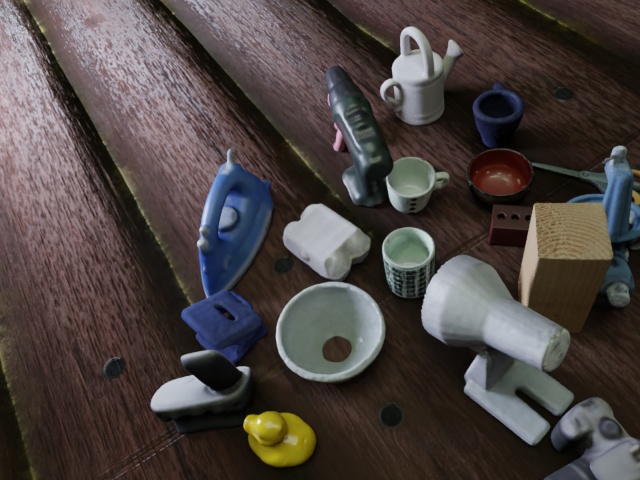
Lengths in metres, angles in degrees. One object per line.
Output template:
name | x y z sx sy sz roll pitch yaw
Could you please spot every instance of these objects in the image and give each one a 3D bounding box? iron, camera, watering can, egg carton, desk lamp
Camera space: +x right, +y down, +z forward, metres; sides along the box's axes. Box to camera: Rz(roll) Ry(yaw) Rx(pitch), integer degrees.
iron | -0.171 -0.031 1.017 0.118 0.142 0.258 4 56 15
camera | 0.332 0.286 0.708 0.137 0.101 0.143 -26 54 -7
watering can | 0.198 -0.334 1.124 0.100 0.194 0.173 33 67 30
egg carton | 0.009 0.004 0.999 0.150 0.069 0.107 34 68 30
desk lamp | 0.242 0.139 0.762 0.118 0.214 0.202 -42 57 -18

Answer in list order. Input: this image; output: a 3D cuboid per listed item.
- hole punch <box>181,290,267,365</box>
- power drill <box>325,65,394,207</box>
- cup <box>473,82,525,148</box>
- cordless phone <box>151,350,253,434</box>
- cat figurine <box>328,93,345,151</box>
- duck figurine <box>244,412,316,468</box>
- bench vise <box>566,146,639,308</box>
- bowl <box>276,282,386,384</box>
hole punch | -0.154 0.132 0.927 0.108 0.091 0.101 33 67 30
power drill | 0.069 -0.169 1.023 0.075 0.209 0.229 -21 53 -3
cup | 0.334 -0.231 1.083 0.091 0.095 0.118 1 55 13
cordless phone | -0.182 0.203 0.823 0.147 0.185 0.094 -14 53 2
cat figurine | 0.050 -0.261 1.150 0.067 0.118 0.127 -7 54 7
duck figurine | -0.060 0.273 0.809 0.104 0.086 0.077 9 57 18
bench vise | 0.432 -0.015 0.829 0.121 0.220 0.207 -15 53 1
bowl | 0.020 0.153 0.886 0.167 0.075 0.167 -6 54 8
